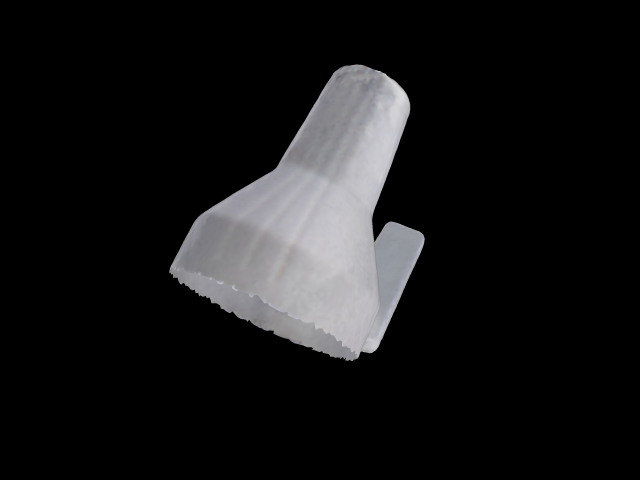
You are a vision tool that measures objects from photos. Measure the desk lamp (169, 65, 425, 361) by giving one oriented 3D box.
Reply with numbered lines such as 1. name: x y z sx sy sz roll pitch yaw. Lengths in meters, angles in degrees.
1. desk lamp: 0.004 0.001 0.400 0.117 0.214 0.203 21 58 14
